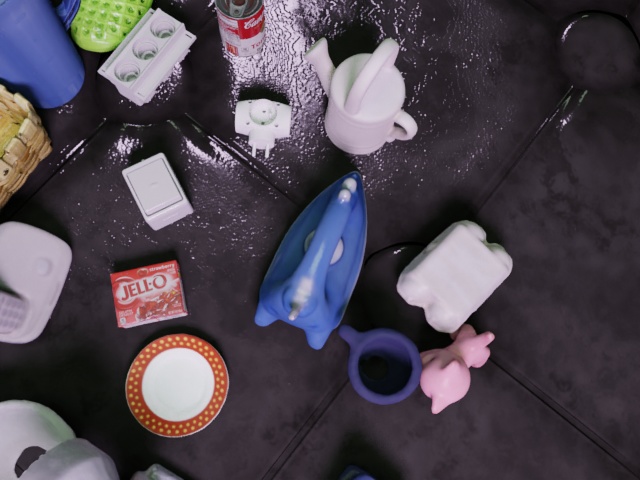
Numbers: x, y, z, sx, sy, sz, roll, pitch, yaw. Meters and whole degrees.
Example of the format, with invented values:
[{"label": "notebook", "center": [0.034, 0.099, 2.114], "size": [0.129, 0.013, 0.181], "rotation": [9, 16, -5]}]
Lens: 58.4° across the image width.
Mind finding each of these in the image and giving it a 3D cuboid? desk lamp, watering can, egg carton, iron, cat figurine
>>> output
[{"label": "desk lamp", "center": [-0.209, 0.306, 0.619], "size": [0.203, 0.213, 0.118], "rotation": [29, 77, 3]}, {"label": "watering can", "center": [0.054, -0.198, 0.761], "size": [0.173, 0.194, 0.101], "rotation": [16, 77, 0]}, {"label": "egg carton", "center": [0.182, 0.047, 0.778], "size": [0.107, 0.069, 0.150], "rotation": [45, 78, 6]}, {"label": "iron", "center": [0.007, 0.003, 0.739], "size": [0.118, 0.141, 0.258], "rotation": [22, 77, 2]}, {"label": "cat figurine", "center": [0.171, 0.159, 0.727], "size": [0.128, 0.117, 0.067], "rotation": [-38, 82, -11]}]

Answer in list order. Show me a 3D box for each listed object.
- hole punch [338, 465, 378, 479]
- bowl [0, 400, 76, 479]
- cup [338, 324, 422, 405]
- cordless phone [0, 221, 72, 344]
[{"label": "hole punch", "center": [0.056, 0.341, 0.691], "size": [0.101, 0.091, 0.109], "rotation": [32, 77, 4]}, {"label": "bowl", "center": [-0.360, 0.278, 0.686], "size": [0.167, 0.074, 0.167], "rotation": [1, 77, -4]}, {"label": "cup", "center": [0.066, 0.153, 0.733], "size": [0.117, 0.095, 0.092], "rotation": [40, 78, 6]}, {"label": "cordless phone", "center": [-0.385, 0.044, 0.681], "size": [0.094, 0.185, 0.148], "rotation": [15, 77, 0]}]
